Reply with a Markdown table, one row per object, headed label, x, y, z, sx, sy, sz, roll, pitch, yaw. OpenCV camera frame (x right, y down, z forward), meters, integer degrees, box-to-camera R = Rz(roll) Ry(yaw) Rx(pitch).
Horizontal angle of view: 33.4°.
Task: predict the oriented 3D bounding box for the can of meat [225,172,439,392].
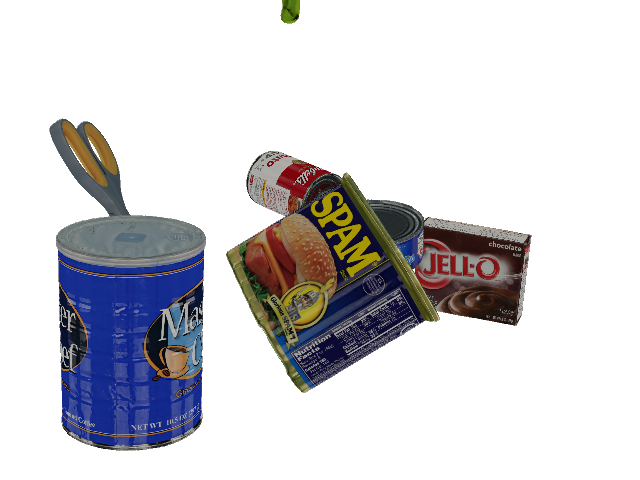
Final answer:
| label | x | y | z | sx | sy | sz | roll | pitch | yaw |
| --- | --- | --- | --- | --- | --- | --- | --- | --- | --- |
| can of meat | 0.004 | 0.023 | 0.587 | 0.084 | 0.057 | 0.102 | -31 | 41 | 1 |

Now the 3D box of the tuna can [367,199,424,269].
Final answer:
| label | x | y | z | sx | sy | sz | roll | pitch | yaw |
| --- | --- | --- | --- | --- | --- | --- | --- | --- | --- |
| tuna can | 0.043 | -0.001 | 0.878 | 0.086 | 0.034 | 0.086 | -2 | 26 | 1 |

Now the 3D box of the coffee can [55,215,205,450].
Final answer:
| label | x | y | z | sx | sy | sz | roll | pitch | yaw |
| --- | --- | --- | --- | --- | --- | --- | --- | --- | --- |
| coffee can | -0.134 | 0.063 | 0.759 | 0.103 | 0.140 | 0.103 | 3 | 17 | -1 |

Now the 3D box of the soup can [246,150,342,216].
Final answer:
| label | x | y | z | sx | sy | sz | roll | pitch | yaw |
| --- | --- | --- | --- | --- | --- | --- | --- | --- | --- |
| soup can | -0.028 | -0.057 | 1.215 | 0.068 | 0.068 | 0.102 | 0 | 19 | -45 |

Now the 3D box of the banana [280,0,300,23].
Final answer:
| label | x | y | z | sx | sy | sz | roll | pitch | yaw |
| --- | --- | --- | --- | --- | --- | --- | --- | --- | --- |
| banana | -0.080 | -0.188 | 0.673 | 0.198 | 0.069 | 0.037 | 20 | -34 | 30 |

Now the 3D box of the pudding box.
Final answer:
| label | x | y | z | sx | sy | sz | roll | pitch | yaw |
| --- | --- | --- | --- | --- | --- | --- | --- | --- | --- |
| pudding box | 0.153 | 0.030 | 1.088 | 0.114 | 0.090 | 0.039 | 9 | 22 | 17 |

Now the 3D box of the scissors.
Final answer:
| label | x | y | z | sx | sy | sz | roll | pitch | yaw |
| --- | --- | --- | --- | --- | --- | --- | --- | --- | --- |
| scissors | -0.174 | -0.027 | 0.951 | 0.016 | 0.201 | 0.096 | -27 | 22 | 13 |
